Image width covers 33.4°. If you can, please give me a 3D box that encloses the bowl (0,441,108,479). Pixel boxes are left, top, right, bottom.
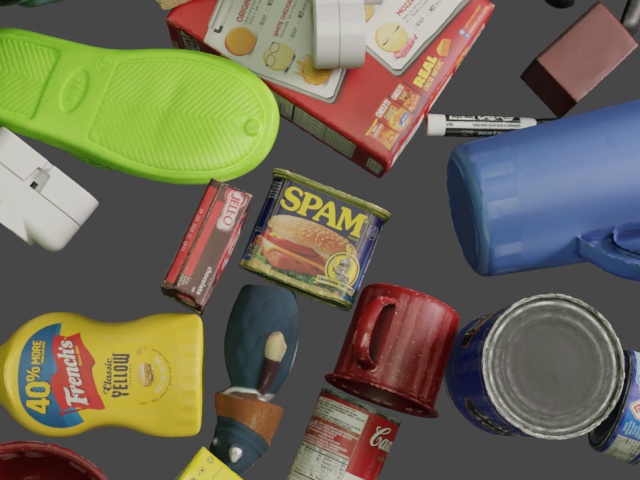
[{"bbox_3d":[-0.220,0.233,0.804,0.162,0.055,0.162,1,81,-4],"label":"bowl"}]

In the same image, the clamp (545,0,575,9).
[{"bbox_3d":[0.140,-0.283,0.908,0.210,0.036,0.164,11,70,6],"label":"clamp"}]

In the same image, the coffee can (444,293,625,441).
[{"bbox_3d":[0.157,0.099,0.808,0.102,0.140,0.103,1,81,-4],"label":"coffee can"}]

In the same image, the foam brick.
[{"bbox_3d":[0.218,-0.151,0.898,0.078,0.053,0.051,-43,86,-8],"label":"foam brick"}]

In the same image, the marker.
[{"bbox_3d":[0.149,-0.095,0.901,0.121,0.020,0.020,1,81,-3],"label":"marker"}]

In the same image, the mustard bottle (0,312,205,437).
[{"bbox_3d":[-0.186,0.104,0.826,0.191,0.058,0.096,1,85,-3],"label":"mustard bottle"}]

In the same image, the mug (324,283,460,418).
[{"bbox_3d":[0.055,0.080,0.822,0.093,0.117,0.081,11,73,31],"label":"mug"}]

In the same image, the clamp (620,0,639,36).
[{"bbox_3d":[0.289,-0.250,0.925,0.171,0.039,0.120,-26,82,-4],"label":"clamp"}]

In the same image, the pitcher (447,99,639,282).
[{"bbox_3d":[0.232,-0.037,0.839,0.242,0.149,0.145,-11,93,-2],"label":"pitcher"}]

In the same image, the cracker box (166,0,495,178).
[{"bbox_3d":[0.008,-0.176,0.879,0.214,0.072,0.164,33,79,3],"label":"cracker box"}]

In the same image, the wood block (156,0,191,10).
[{"bbox_3d":[-0.116,-0.300,0.839,0.090,0.090,0.206,-19,62,11],"label":"wood block"}]

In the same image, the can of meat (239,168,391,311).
[{"bbox_3d":[-0.006,0.001,0.857,0.102,0.057,0.084,22,83,0],"label":"can of meat"}]

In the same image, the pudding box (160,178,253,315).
[{"bbox_3d":[-0.087,0.008,0.820,0.039,0.113,0.090,26,80,-5],"label":"pudding box"}]

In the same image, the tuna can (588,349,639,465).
[{"bbox_3d":[0.242,0.130,0.837,0.034,0.086,0.086,19,80,2],"label":"tuna can"}]

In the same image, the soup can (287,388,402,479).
[{"bbox_3d":[0.012,0.174,0.823,0.068,0.068,0.102,24,80,0],"label":"soup can"}]

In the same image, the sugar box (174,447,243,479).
[{"bbox_3d":[-0.042,0.237,0.795,0.176,0.093,0.048,38,54,1],"label":"sugar box"}]
